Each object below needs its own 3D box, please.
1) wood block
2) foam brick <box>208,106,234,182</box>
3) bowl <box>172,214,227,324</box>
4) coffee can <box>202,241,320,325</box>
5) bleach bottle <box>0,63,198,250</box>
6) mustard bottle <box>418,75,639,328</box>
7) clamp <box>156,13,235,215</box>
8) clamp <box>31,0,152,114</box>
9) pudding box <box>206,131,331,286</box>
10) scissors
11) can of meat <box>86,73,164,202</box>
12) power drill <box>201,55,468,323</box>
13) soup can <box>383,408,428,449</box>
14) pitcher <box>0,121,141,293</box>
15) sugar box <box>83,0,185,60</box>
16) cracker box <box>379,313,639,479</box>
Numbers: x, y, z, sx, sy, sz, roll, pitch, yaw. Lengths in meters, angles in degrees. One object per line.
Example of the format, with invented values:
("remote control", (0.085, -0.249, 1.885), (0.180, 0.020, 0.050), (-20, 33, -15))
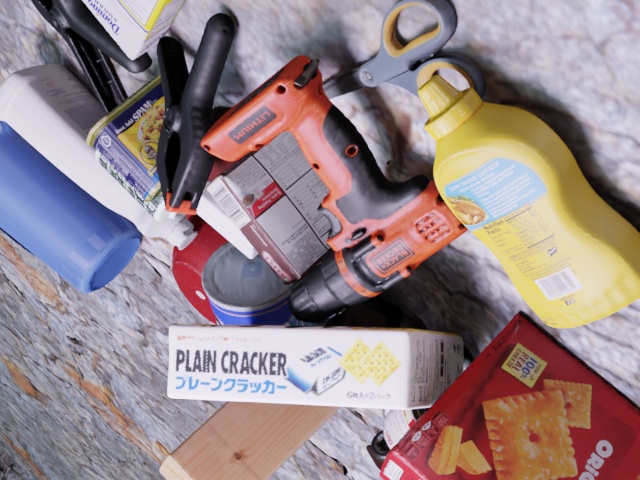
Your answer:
("wood block", (-0.065, 0.206, 1.162), (0.091, 0.205, 0.090), (46, 153, 7))
("foam brick", (-0.081, -0.085, 0.974), (0.078, 0.053, 0.051), (13, 137, 48))
("bowl", (-0.115, 0.045, 1.194), (0.162, 0.055, 0.162), (37, 151, 24))
("coffee can", (-0.055, 0.077, 1.092), (0.103, 0.102, 0.140), (28, 147, 35))
("bleach bottle", (-0.233, -0.083, 1.153), (0.251, 0.102, 0.068), (44, 121, 9))
("mustard bottle", (0.132, -0.031, 0.708), (0.191, 0.058, 0.096), (49, 145, -8))
("clamp", (-0.119, -0.110, 0.931), (0.120, 0.039, 0.171), (15, 95, 63))
("clamp", (-0.246, -0.217, 1.066), (0.210, 0.036, 0.165), (50, 158, 4))
("pudding box", (-0.028, -0.032, 0.924), (0.113, 0.090, 0.039), (52, 152, -6))
("scissors", (0.055, -0.111, 0.778), (0.096, 0.016, 0.202), (49, 154, 0))
("can of meat", (-0.156, -0.097, 1.018), (0.084, 0.102, 0.058), (46, 155, -1))
("power drill", (-0.001, -0.034, 0.828), (0.185, 0.057, 0.187), (-36, 106, 31))
("soup can", (0.104, 0.170, 1.017), (0.068, 0.068, 0.102), (43, 153, 10))
("pitcher", (-0.349, -0.041, 1.354), (0.243, 0.145, 0.149), (41, -179, 9))
("sugar box", (-0.155, -0.230, 0.905), (0.093, 0.048, 0.176), (51, 157, -4))
("cracker box", (0.179, 0.185, 0.818), (0.214, 0.164, 0.072), (40, 154, 17))
